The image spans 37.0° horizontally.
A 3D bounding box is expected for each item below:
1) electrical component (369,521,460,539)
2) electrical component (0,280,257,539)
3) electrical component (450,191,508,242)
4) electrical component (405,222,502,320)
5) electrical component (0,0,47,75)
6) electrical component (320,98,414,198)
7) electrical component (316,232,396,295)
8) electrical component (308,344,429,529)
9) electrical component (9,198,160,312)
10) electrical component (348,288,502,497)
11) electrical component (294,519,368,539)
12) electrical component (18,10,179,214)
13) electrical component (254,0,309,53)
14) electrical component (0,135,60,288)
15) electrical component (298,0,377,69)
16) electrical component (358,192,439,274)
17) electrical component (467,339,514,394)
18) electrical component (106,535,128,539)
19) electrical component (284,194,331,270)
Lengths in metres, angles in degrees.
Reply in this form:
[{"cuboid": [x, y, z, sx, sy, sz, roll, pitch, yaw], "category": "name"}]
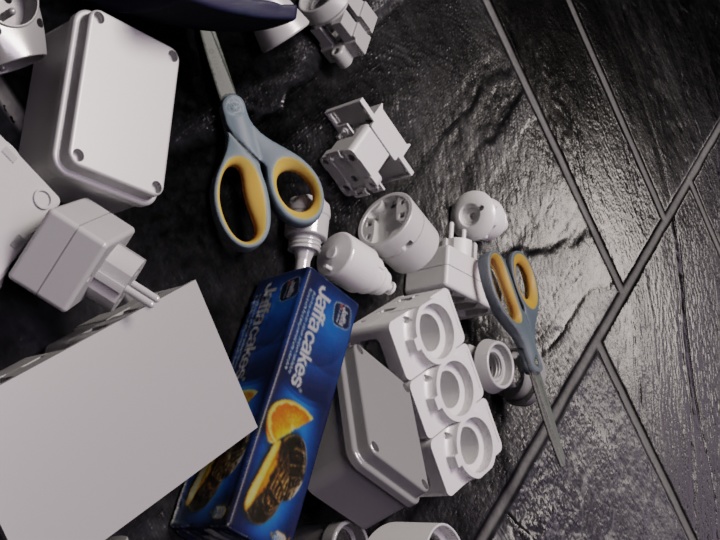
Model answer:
[{"cuboid": [0.046, 0.249, 0.856, 0.099, 0.064, 0.099, 35, 49, -54], "category": "electrical component"}, {"cuboid": [-0.160, 0.093, 0.643, 0.186, 0.060, 0.105, -32, 105, -48], "category": "electrical component"}, {"cuboid": [0.118, -0.047, 1.015, 0.062, 0.048, 0.048, 11, 72, -55], "category": "electrical component"}, {"cuboid": [0.086, -0.005, 0.963, 0.083, 0.047, 0.075, 26, 61, -43], "category": "electrical component"}, {"cuboid": [-0.234, -0.154, 0.635, 0.079, 0.044, 0.077, -29, 102, -49], "category": "electrical component"}, {"cuboid": [0.003, -0.098, 0.896, 0.081, 0.042, 0.063, 53, 47, -25], "category": "electrical component"}, {"cuboid": [0.000, 0.000, 0.868, 0.078, 0.040, 0.040, 31, 58, -41], "category": "electrical component"}, {"cuboid": [0.001, 0.120, 0.790, 0.078, 0.057, 0.113, 42, 24, -35], "category": "electrical component"}, {"cuboid": [-0.152, -0.001, 0.636, 0.076, 0.083, 0.047, 33, 96, -5], "category": "electrical component"}, {"cuboid": [0.056, 0.101, 0.888, 0.089, 0.062, 0.150, -29, 102, -49], "category": "electrical component"}, {"cuboid": [-0.023, 0.202, 0.783, 0.040, 0.046, 0.040, 16, 68, -46], "category": "electrical component"}, {"cuboid": [-0.166, -0.099, 0.690, 0.078, 0.057, 0.113, 22, 64, -44], "category": "electrical component"}, {"cuboid": [-0.075, -0.208, 0.837, 0.065, 0.044, 0.044, 57, 44, -15], "category": "electrical component"}, {"cuboid": [-0.230, -0.037, 0.606, 0.099, 0.048, 0.099, 51, 47, -27], "category": "electrical component"}, {"cuboid": [-0.019, -0.211, 0.898, 0.055, 0.048, 0.066, 47, 48, -41], "category": "electrical component"}, {"cuboid": [0.034, -0.030, 0.905, 0.047, 0.055, 0.055, 43, 50, -38], "category": "electrical component"}, {"cuboid": [0.102, 0.087, 0.950, 0.066, 0.055, 0.048, 24, 63, -44], "category": "electrical component"}, {"cuboid": [-0.146, 0.194, 0.646, 0.043, 0.043, 0.081, -39, 109, -47], "category": "electrical component"}, {"cuboid": [-0.042, -0.026, 0.831, 0.035, 0.035, 0.061, 23, 66, -44], "category": "electrical component"}]
